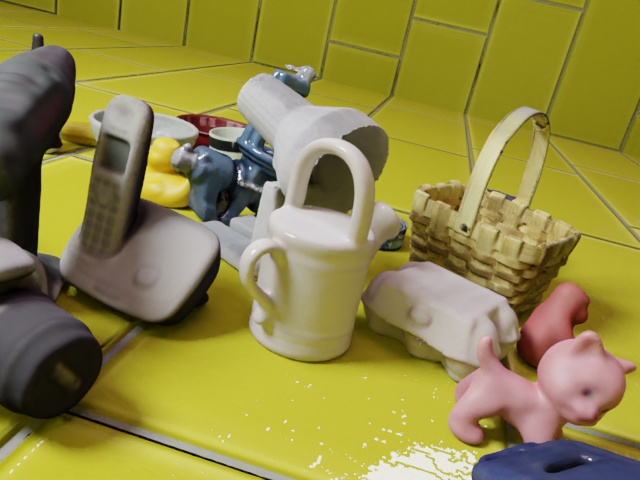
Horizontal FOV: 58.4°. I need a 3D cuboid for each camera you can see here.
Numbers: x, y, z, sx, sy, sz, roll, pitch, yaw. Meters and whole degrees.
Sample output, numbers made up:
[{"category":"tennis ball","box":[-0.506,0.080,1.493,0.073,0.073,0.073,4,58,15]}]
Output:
[{"category":"camera","box":[-0.225,0.060,0.380,0.136,0.101,0.143,23,24,25]}]

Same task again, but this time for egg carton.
[{"category":"egg carton","box":[0.119,0.077,0.575,0.149,0.069,0.107,27,26,32]}]

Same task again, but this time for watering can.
[{"category":"watering can","box":[0.003,0.001,0.528,0.100,0.194,0.173,21,23,19]}]

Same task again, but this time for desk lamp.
[{"category":"desk lamp","box":[-0.040,-0.064,0.638,0.202,0.213,0.118,29,27,36]}]

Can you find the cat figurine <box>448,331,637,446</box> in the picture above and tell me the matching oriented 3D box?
[{"category":"cat figurine","box":[0.179,0.113,0.453,0.127,0.118,0.067,16,22,9]}]

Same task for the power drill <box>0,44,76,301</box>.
[{"category":"power drill","box":[-0.257,-0.052,0.493,0.076,0.208,0.229,7,22,-14]}]

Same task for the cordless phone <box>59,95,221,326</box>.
[{"category":"cordless phone","box":[-0.157,-0.027,0.520,0.147,0.185,0.094,21,23,19]}]

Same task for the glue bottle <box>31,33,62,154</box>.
[{"category":"glue bottle","box":[-0.429,-0.223,0.865,0.078,0.173,0.037,16,22,8]}]

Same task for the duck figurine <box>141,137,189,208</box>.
[{"category":"duck figurine","box":[-0.213,-0.099,0.799,0.104,0.086,0.078,23,24,25]}]

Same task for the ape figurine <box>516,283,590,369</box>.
[{"category":"ape figurine","box":[0.248,0.088,0.590,0.076,0.092,0.078,12,22,-3]}]

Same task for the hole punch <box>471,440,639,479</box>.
[{"category":"hole punch","box":[0.155,0.162,0.357,0.109,0.091,0.100,0,25,-29]}]

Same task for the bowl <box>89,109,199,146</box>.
[{"category":"bowl","box":[-0.279,-0.152,0.910,0.167,0.075,0.167,11,22,-4]}]

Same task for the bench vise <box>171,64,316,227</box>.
[{"category":"bench vise","box":[-0.078,-0.121,0.748,0.121,0.220,0.208,28,26,33]}]

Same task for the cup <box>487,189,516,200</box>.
[{"category":"cup","box":[0.258,-0.023,0.865,0.091,0.095,0.118,29,27,36]}]
